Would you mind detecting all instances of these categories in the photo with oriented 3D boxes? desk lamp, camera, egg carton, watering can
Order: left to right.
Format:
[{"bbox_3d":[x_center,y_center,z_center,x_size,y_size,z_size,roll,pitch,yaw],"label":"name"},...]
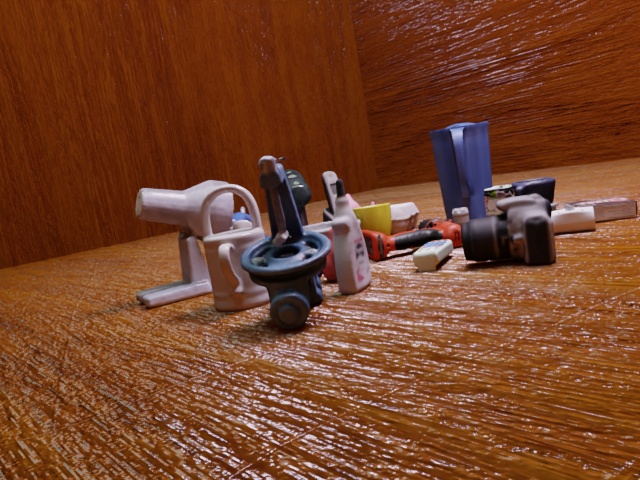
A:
[{"bbox_3d":[-0.256,-0.002,1.086,0.204,0.213,0.117,-14,8,-30],"label":"desk lamp"},{"bbox_3d":[-0.137,0.007,0.922,0.101,0.194,0.172,-12,7,-17],"label":"watering can"},{"bbox_3d":[0.195,-0.055,1.492,0.107,0.069,0.151,-7,7,24],"label":"egg carton"},{"bbox_3d":[0.294,-0.017,0.906,0.136,0.101,0.143,-8,7,18],"label":"camera"}]

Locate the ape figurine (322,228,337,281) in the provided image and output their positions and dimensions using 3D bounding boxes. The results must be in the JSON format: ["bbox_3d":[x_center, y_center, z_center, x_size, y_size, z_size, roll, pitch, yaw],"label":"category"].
[{"bbox_3d":[0.036,0.022,0.988,0.076,0.092,0.078,-10,7,-1],"label":"ape figurine"}]

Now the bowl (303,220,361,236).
[{"bbox_3d":[0.011,0.004,1.241,0.167,0.075,0.167,-10,7,1],"label":"bowl"}]

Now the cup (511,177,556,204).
[{"bbox_3d":[0.455,-0.081,1.227,0.091,0.095,0.118,-3,10,44],"label":"cup"}]

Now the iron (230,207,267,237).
[{"bbox_3d":[-0.160,0.008,1.172,0.118,0.141,0.258,-10,7,0],"label":"iron"}]

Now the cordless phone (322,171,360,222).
[{"bbox_3d":[0.069,-0.109,1.636,0.093,0.185,0.148,-4,9,40],"label":"cordless phone"}]

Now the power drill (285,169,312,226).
[{"bbox_3d":[-0.058,-0.067,1.364,0.076,0.208,0.229,-11,7,-10],"label":"power drill"}]

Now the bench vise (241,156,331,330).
[{"bbox_3d":[-0.057,-0.003,0.787,0.121,0.220,0.207,-11,7,-13],"label":"bench vise"}]

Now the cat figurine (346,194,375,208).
[{"bbox_3d":[0.099,-0.068,1.538,0.128,0.118,0.067,-13,8,-25],"label":"cat figurine"}]

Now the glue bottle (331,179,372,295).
[{"bbox_3d":[0.042,-0.008,0.881,0.037,0.173,0.078,-7,8,22],"label":"glue bottle"}]

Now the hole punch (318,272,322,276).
[{"bbox_3d":[-0.047,0.027,1.070,0.108,0.091,0.101,-8,7,13],"label":"hole punch"}]
